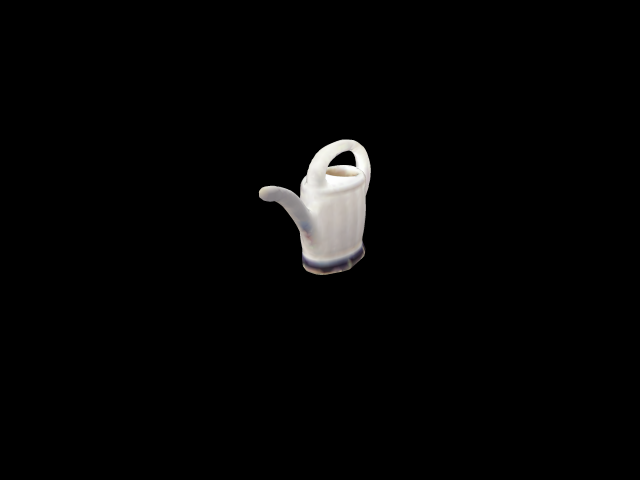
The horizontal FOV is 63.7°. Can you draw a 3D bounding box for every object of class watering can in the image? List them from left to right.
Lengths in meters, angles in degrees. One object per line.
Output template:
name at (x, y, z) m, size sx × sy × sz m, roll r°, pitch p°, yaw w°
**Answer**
watering can at (0.003, -0.043, 0.850) m, size 0.104 × 0.220 × 0.353 m, roll 11°, pitch 25°, yaw 26°
